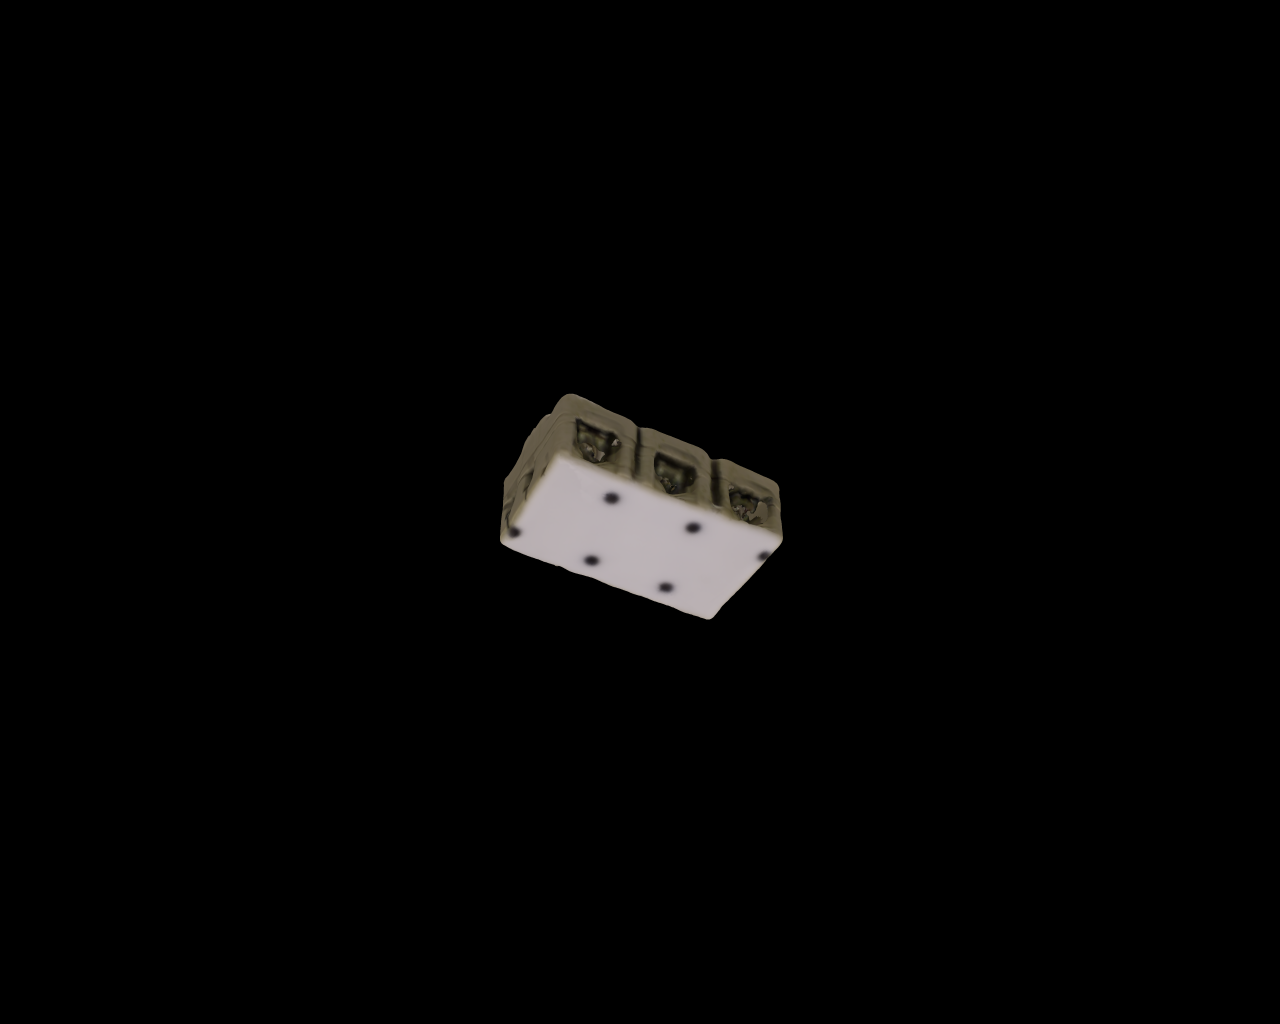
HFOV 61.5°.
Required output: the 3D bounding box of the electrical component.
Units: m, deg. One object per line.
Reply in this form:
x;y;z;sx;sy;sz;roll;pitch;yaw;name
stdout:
0.001;-0.003;0.650;0.150;0.062;0.089;22;-48;-21;electrical component
